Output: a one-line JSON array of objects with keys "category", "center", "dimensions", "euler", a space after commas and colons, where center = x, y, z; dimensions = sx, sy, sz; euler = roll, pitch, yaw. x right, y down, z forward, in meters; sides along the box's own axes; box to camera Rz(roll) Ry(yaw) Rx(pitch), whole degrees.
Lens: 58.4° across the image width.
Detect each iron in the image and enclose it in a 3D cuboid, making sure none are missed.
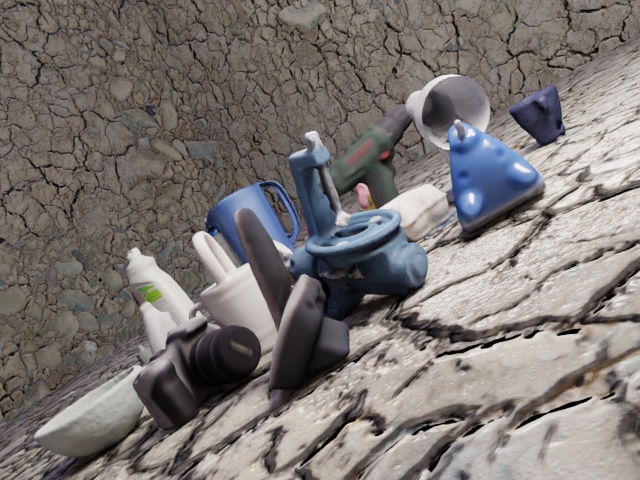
[{"category": "iron", "center": [0.219, -0.108, 0.811], "dimensions": [0.118, 0.141, 0.258], "euler": [-30, 5, 13]}]

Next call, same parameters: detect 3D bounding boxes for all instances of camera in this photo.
[{"category": "camera", "center": [-0.151, 0.153, 0.730], "dimensions": [0.136, 0.101, 0.143], "euler": [-27, 7, 45]}]

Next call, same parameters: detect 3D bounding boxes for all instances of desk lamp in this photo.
[{"category": "desk lamp", "center": [0.231, -0.177, 1.006], "dimensions": [0.118, 0.213, 0.203], "euler": [-32, 5, -2]}]

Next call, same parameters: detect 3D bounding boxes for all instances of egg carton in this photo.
[{"category": "egg carton", "center": [0.150, -0.040, 0.982], "dimensions": [0.107, 0.069, 0.150], "euler": [-34, 5, -20]}]

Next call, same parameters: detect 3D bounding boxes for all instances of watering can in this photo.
[{"category": "watering can", "center": [-0.117, 0.066, 0.836], "dimensions": [0.173, 0.194, 0.100], "euler": [-33, 6, -17]}]

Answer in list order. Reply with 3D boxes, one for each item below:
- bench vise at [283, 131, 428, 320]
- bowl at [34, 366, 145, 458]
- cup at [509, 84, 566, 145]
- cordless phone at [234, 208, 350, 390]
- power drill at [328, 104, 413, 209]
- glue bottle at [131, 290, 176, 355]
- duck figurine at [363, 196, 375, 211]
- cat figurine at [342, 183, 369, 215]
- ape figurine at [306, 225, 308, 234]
[{"category": "bench vise", "center": [0.003, -0.009, 0.705], "dimensions": [0.207, 0.220, 0.122], "euler": [-29, 6, 29]}, {"category": "bowl", "center": [-0.315, 0.260, 0.830], "dimensions": [0.167, 0.075, 0.167], "euler": [-31, 5, 3]}, {"category": "cup", "center": [0.415, -0.226, 1.059], "dimensions": [0.091, 0.095, 0.118], "euler": [-31, 5, 11]}, {"category": "cordless phone", "center": [-0.051, 0.054, 0.606], "dimensions": [0.094, 0.185, 0.147], "euler": [-32, 5, 1]}, {"category": "power drill", "center": [0.134, -0.126, 1.119], "dimensions": [0.230, 0.208, 0.075], "euler": [-33, 5, -10]}, {"category": "glue bottle", "center": [-0.266, 0.158, 0.968], "dimensions": [0.037, 0.173, 0.078], "euler": [-29, 6, 26]}, {"category": "duck figurine", "center": [0.139, -0.065, 1.205], "dimensions": [0.104, 0.086, 0.077], "euler": [-31, 5, 10]}, {"category": "cat figurine", "center": [0.106, -0.073, 1.303], "dimensions": [0.127, 0.118, 0.067], "euler": [-30, 5, 14]}, {"category": "ape figurine", "center": [-0.001, -0.006, 1.445], "dimensions": [0.076, 0.092, 0.077], "euler": [-33, 5, -16]}]
